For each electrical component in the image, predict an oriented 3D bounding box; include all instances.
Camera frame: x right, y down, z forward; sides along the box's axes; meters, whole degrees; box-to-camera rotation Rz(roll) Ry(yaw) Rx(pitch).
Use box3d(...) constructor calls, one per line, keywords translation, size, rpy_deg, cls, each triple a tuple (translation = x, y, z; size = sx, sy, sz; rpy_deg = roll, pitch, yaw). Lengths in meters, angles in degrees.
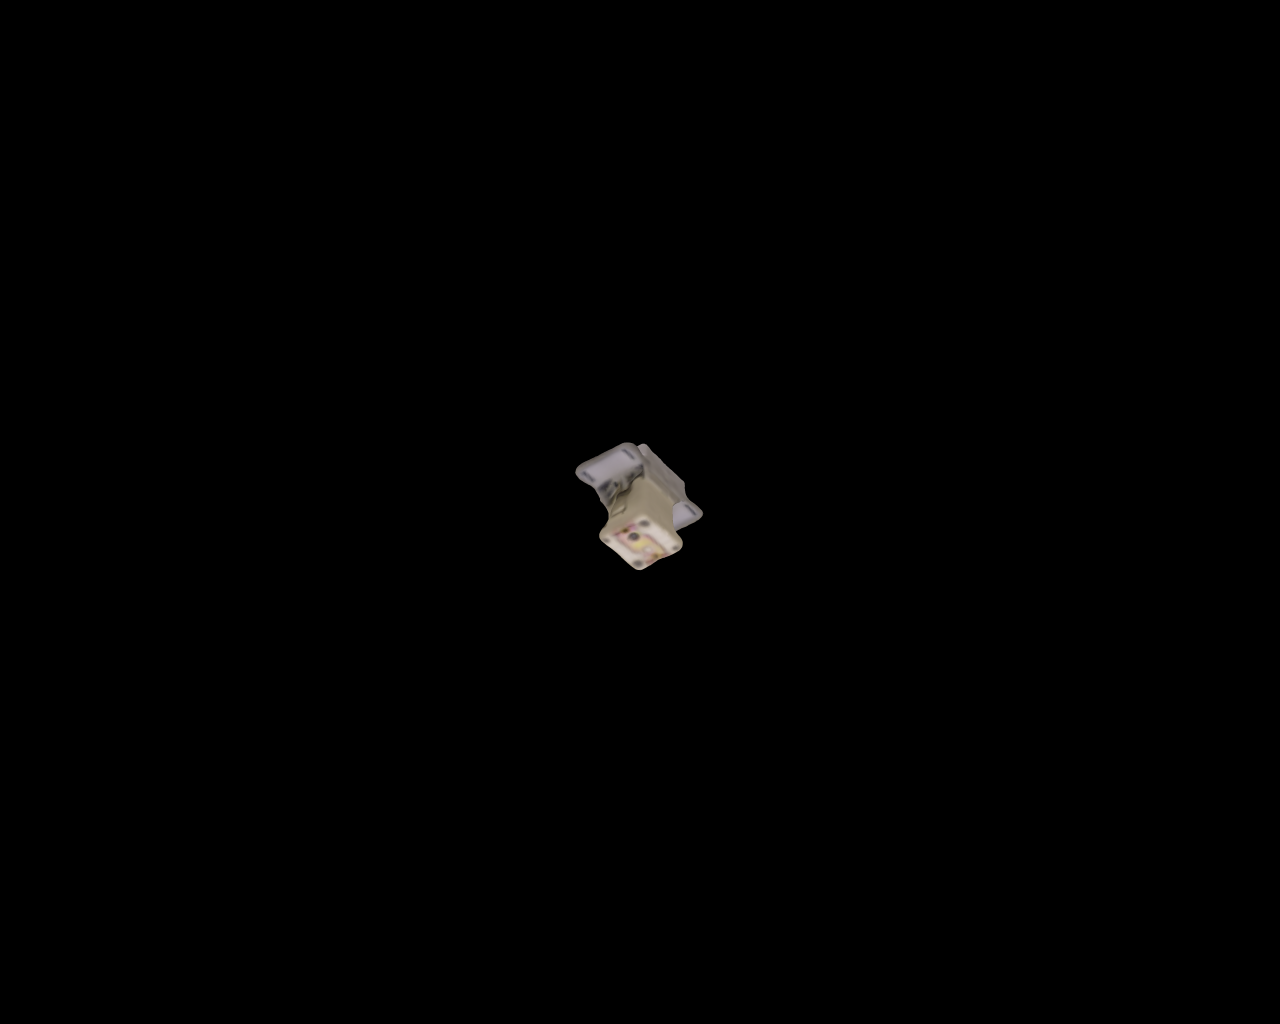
box3d(translation=(0.001, -0.003, 0.650), size=(0.042, 0.064, 0.081), rpy_deg=(-27, -49, 26), cls="electrical component")
